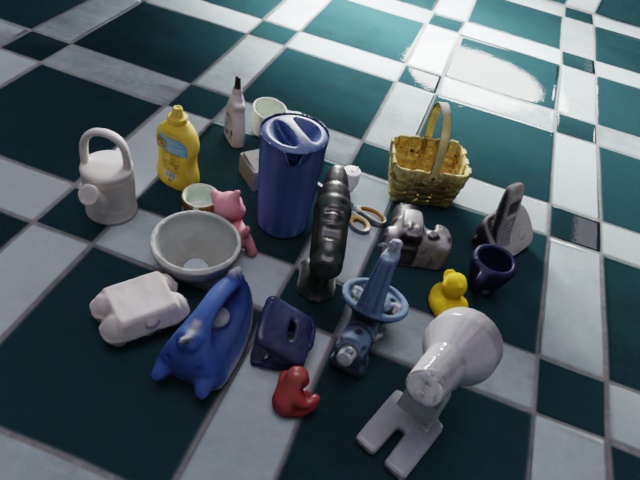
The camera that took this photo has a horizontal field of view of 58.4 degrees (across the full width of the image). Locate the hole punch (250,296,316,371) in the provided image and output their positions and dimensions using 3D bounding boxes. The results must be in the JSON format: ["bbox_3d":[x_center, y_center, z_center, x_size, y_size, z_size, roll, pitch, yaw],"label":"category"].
[{"bbox_3d":[-0.059,0.160,0.971,0.101,0.091,0.108,13,44,0],"label":"hole punch"}]

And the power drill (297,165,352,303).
[{"bbox_3d":[0.010,0.004,1.062,0.075,0.208,0.229,9,44,-4],"label":"power drill"}]

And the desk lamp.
[{"bbox_3d":[0.171,0.225,0.870,0.117,0.213,0.204,34,48,21],"label":"desk lamp"}]

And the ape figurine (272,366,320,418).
[{"bbox_3d":[-0.039,0.233,0.901,0.076,0.092,0.077,-17,51,-27],"label":"ape figurine"}]

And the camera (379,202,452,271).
[{"bbox_3d":[0.203,-0.021,1.211,0.143,0.101,0.137,10,44,-3],"label":"camera"}]

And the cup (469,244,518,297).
[{"bbox_3d":[0.330,0.076,1.145,0.091,0.095,0.118,33,47,20],"label":"cup"}]

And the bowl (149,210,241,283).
[{"bbox_3d":[-0.234,0.025,1.079,0.167,0.075,0.167,7,44,-6],"label":"bowl"}]

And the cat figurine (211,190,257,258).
[{"bbox_3d":[-0.170,-0.042,1.132,0.067,0.118,0.127,-17,51,-27],"label":"cat figurine"}]

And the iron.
[{"bbox_3d":[-0.171,0.123,0.946,0.118,0.141,0.258,20,44,7],"label":"iron"}]

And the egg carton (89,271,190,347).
[{"bbox_3d":[-0.304,0.118,0.973,0.151,0.069,0.107,-20,53,-30],"label":"egg carton"}]

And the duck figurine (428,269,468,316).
[{"bbox_3d":[0.257,0.105,1.105,0.077,0.086,0.104,2,45,-11],"label":"duck figurine"}]

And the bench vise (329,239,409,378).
[{"bbox_3d":[0.095,0.116,0.959,0.121,0.220,0.207,11,44,-2],"label":"bench vise"}]

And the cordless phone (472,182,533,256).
[{"bbox_3d":[0.418,-0.053,1.232,0.148,0.185,0.094,-26,56,-33],"label":"cordless phone"}]

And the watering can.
[{"bbox_3d":[-0.410,-0.125,1.104,0.101,0.194,0.172,-5,46,-18],"label":"watering can"}]

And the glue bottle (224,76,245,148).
[{"bbox_3d":[-0.198,-0.308,1.355,0.037,0.173,0.078,-12,49,-23],"label":"glue bottle"}]
